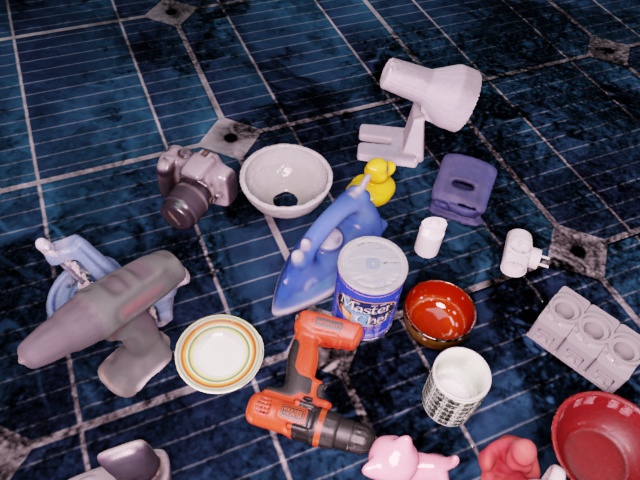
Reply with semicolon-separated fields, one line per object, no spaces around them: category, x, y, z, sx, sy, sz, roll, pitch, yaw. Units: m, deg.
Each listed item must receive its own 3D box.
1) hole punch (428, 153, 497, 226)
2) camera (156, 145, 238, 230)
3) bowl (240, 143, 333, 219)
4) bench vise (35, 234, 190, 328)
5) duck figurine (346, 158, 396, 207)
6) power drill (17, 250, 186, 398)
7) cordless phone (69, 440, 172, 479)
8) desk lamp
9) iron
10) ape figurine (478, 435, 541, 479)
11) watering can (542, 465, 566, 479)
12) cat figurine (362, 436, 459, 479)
hole punch;0.265;-0.093;1.059;0.108;0.091;0.101;18;53;10
camera;-0.237;-0.096;1.017;0.143;0.101;0.137;21;53;12
bowl;-0.061;-0.095;1.046;0.167;0.075;0.167;2;52;-3
bench vise;-0.304;0.049;0.822;0.208;0.220;0.121;-27;58;-23
duck figurine;0.097;-0.113;1.065;0.105;0.086;0.077;-23;57;-21
power drill;-0.272;0.125;0.772;0.075;0.208;0.230;31;56;19
cordless phone;-0.253;0.280;0.666;0.148;0.185;0.094;-18;55;-17
desk lamp;0.183;-0.245;1.094;0.203;0.213;0.118;6;52;1
iron;0.009;0.003;0.932;0.118;0.141;0.259;32;56;20
ape figurine;0.257;0.289;0.757;0.077;0.092;0.076;31;56;19
watering can;0.250;0.337;0.654;0.101;0.194;0.173;9;52;3
cat figurine;0.114;0.286;0.733;0.128;0.118;0.067;4;52;-1
